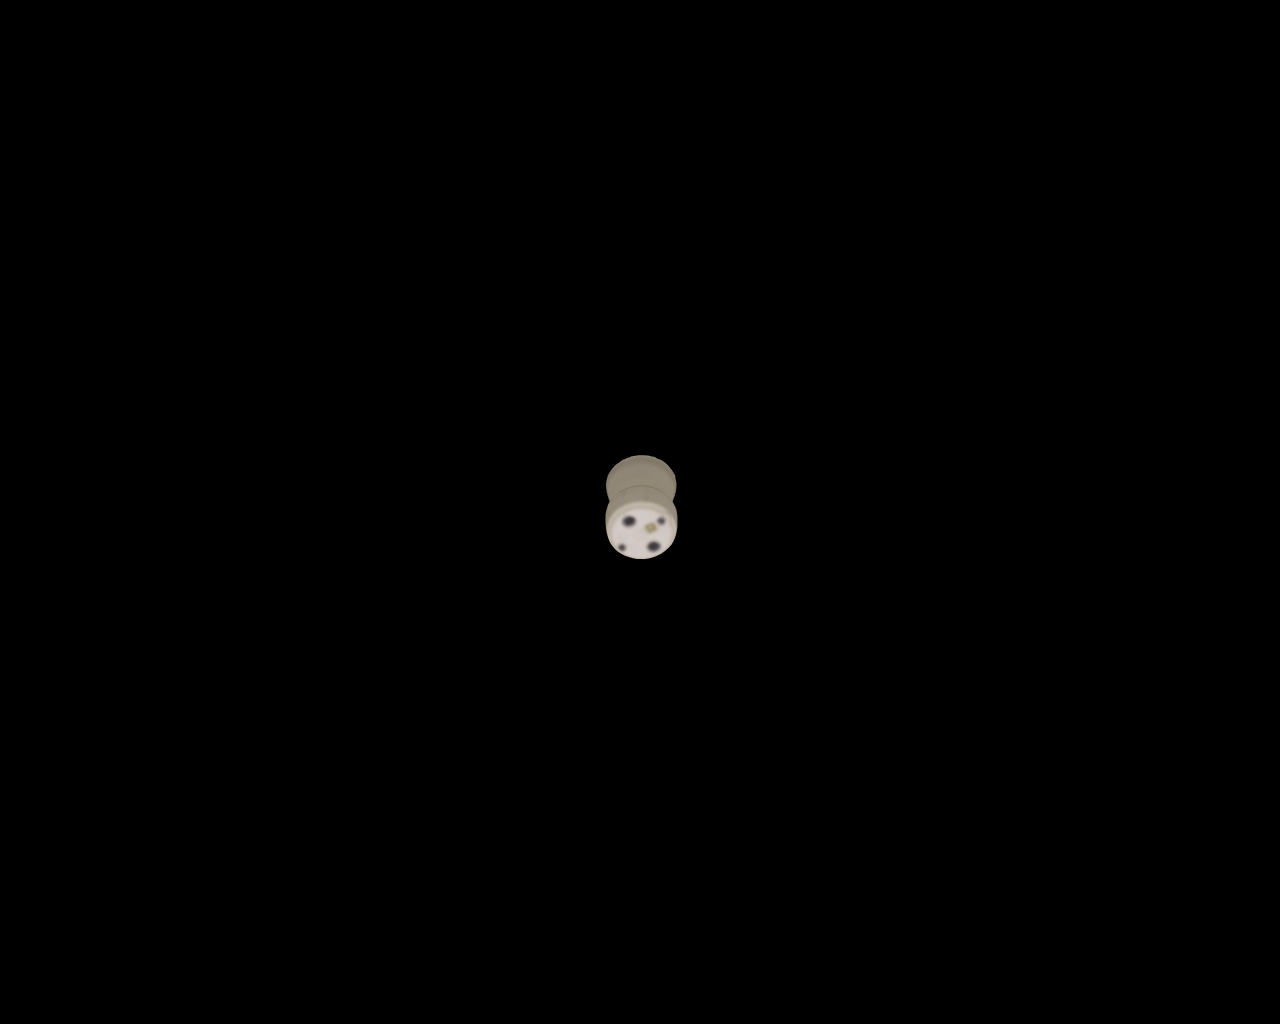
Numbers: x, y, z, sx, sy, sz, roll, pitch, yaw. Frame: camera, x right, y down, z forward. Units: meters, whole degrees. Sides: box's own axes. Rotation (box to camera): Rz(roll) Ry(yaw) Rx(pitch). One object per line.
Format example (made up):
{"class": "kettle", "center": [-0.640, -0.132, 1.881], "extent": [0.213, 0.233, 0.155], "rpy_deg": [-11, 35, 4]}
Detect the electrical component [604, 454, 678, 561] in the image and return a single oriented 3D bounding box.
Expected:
{"class": "electrical component", "center": [0.001, -0.003, 0.650], "extent": [0.045, 0.044, 0.055], "rpy_deg": [0, 34, 0]}
